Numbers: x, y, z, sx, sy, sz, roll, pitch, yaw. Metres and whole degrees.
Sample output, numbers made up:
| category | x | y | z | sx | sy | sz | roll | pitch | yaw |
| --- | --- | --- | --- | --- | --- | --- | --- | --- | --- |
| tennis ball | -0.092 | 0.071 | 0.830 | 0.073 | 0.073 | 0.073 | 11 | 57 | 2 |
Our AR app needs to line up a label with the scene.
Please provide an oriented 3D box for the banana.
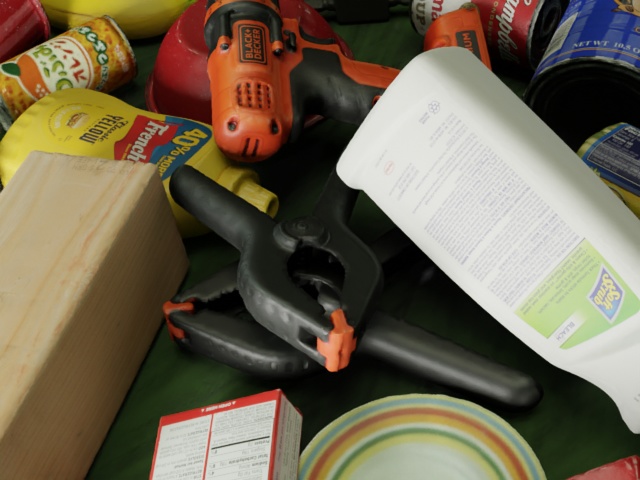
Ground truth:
| category | x | y | z | sx | sy | sz | roll | pitch | yaw |
| --- | --- | --- | --- | --- | --- | --- | --- | --- | --- |
| banana | -0.190 | -0.194 | 0.881 | 0.198 | 0.037 | 0.069 | 12 | 32 | 19 |

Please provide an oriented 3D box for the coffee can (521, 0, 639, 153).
| category | x | y | z | sx | sy | sz | roll | pitch | yaw |
| --- | --- | --- | --- | --- | --- | --- | --- | --- | --- |
| coffee can | 0.199 | -0.116 | 0.687 | 0.103 | 0.103 | 0.140 | 14 | 50 | 22 |

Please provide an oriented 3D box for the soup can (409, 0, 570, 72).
| category | x | y | z | sx | sy | sz | roll | pitch | yaw |
| --- | --- | --- | --- | --- | --- | --- | --- | --- | --- |
| soup can | 0.125 | -0.168 | 0.774 | 0.102 | 0.068 | 0.068 | 24 | 55 | 30 |

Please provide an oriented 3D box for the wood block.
| category | x | y | z | sx | sy | sz | roll | pitch | yaw |
| --- | --- | --- | --- | --- | --- | --- | --- | --- | --- |
| wood block | -0.158 | 0.054 | 0.593 | 0.090 | 0.091 | 0.206 | 7 | 48 | 17 |

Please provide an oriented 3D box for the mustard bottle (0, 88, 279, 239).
| category | x | y | z | sx | sy | sz | roll | pitch | yaw |
| --- | --- | --- | --- | --- | --- | --- | --- | --- | --- |
| mustard bottle | -0.113 | -0.045 | 0.704 | 0.192 | 0.058 | 0.096 | 18 | 44 | 24 |

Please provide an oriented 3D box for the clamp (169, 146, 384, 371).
| category | x | y | z | sx | sy | sz | roll | pitch | yaw |
| --- | --- | --- | --- | --- | --- | --- | --- | --- | --- |
| clamp | -0.004 | 0.001 | 0.601 | 0.120 | 0.039 | 0.172 | -18 | 47 | -17 |

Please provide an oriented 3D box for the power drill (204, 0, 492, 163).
| category | x | y | z | sx | sy | sz | roll | pitch | yaw |
| --- | --- | --- | --- | --- | --- | --- | --- | --- | --- |
| power drill | 0.016 | -0.126 | 0.714 | 0.187 | 0.057 | 0.184 | 3 | 56 | -11 |

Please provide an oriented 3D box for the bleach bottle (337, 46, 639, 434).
| category | x | y | z | sx | sy | sz | roll | pitch | yaw |
| --- | --- | --- | --- | --- | --- | --- | --- | --- | --- |
| bleach bottle | 0.121 | 0.015 | 0.559 | 0.067 | 0.103 | 0.251 | -16 | 60 | -48 |

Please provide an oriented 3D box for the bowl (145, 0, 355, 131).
| category | x | y | z | sx | sy | sz | roll | pitch | yaw |
| --- | --- | --- | --- | --- | --- | --- | --- | --- | --- |
| bowl | -0.056 | -0.140 | 0.789 | 0.162 | 0.055 | 0.162 | -5 | 46 | 5 |

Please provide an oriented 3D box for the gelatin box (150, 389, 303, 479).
| category | x | y | z | sx | sy | sz | roll | pitch | yaw |
| --- | --- | --- | --- | --- | --- | --- | --- | --- | --- |
| gelatin box | -0.049 | 0.124 | 0.534 | 0.073 | 0.030 | 0.089 | -17 | 43 | 21 |

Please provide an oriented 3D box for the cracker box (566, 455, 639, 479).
| category | x | y | z | sx | sy | sz | roll | pitch | yaw |
| --- | --- | --- | --- | --- | --- | --- | --- | --- | --- |
| cracker box | 0.064 | 0.199 | 0.413 | 0.213 | 0.072 | 0.164 | -19 | 55 | -8 |

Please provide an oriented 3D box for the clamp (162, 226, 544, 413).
| category | x | y | z | sx | sy | sz | roll | pitch | yaw |
| --- | --- | --- | --- | --- | --- | --- | --- | --- | --- |
| clamp | 0.016 | 0.030 | 0.623 | 0.210 | 0.036 | 0.164 | -1 | 45 | 4 |

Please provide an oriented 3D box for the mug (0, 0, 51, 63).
| category | x | y | z | sx | sy | sz | roll | pitch | yaw |
| --- | --- | --- | --- | --- | --- | --- | --- | --- | --- |
| mug | -0.276 | -0.167 | 0.816 | 0.093 | 0.117 | 0.081 | -5 | 42 | 48 |

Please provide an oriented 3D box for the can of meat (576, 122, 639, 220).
| category | x | y | z | sx | sy | sz | roll | pitch | yaw |
| --- | --- | --- | --- | --- | --- | --- | --- | --- | --- |
| can of meat | 0.182 | -0.005 | 0.583 | 0.057 | 0.102 | 0.084 | -31 | 46 | -28 |
